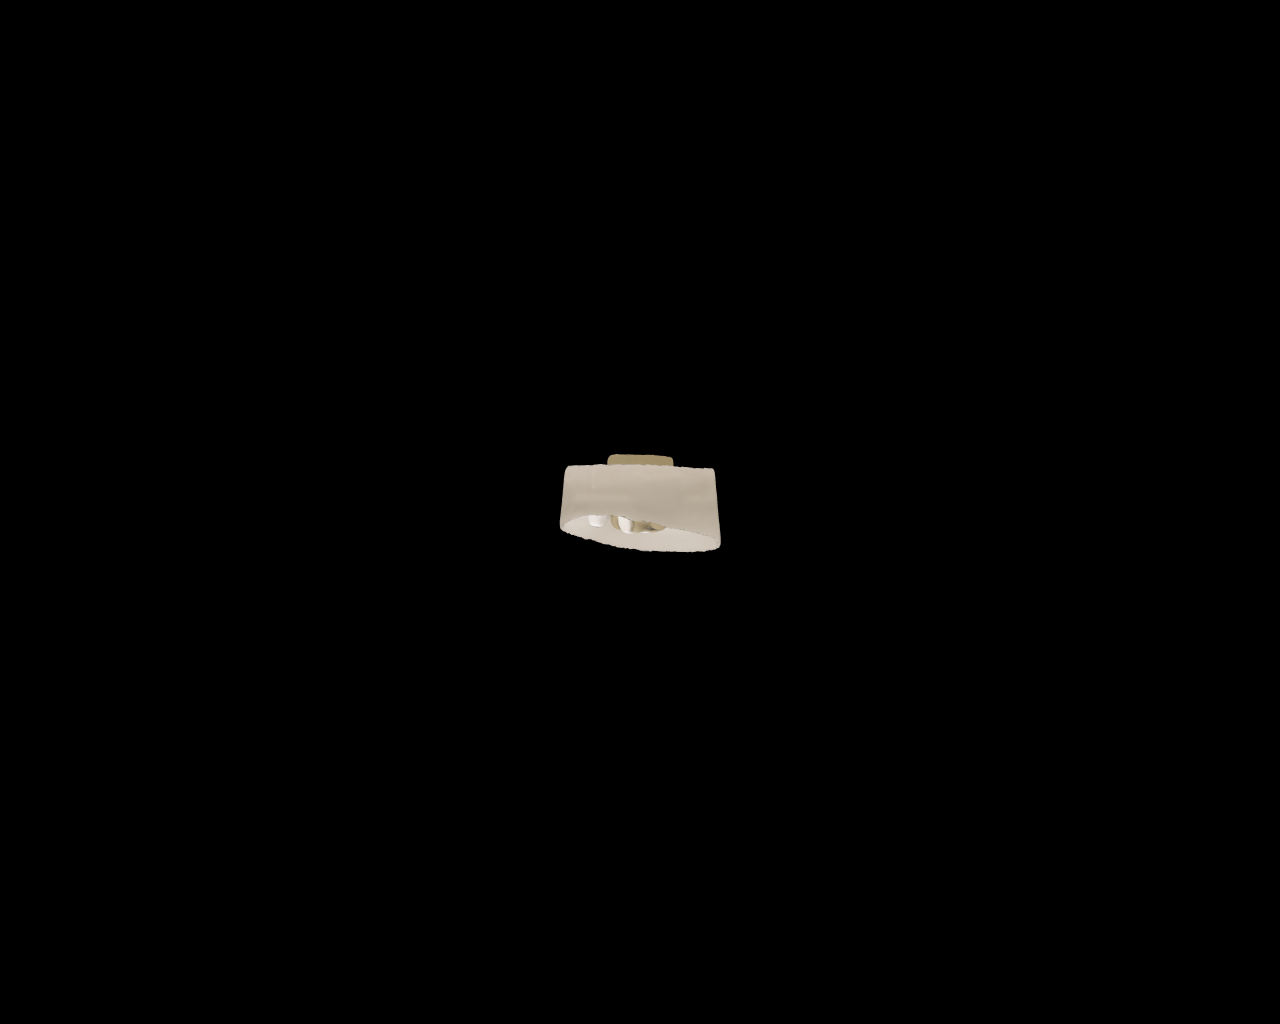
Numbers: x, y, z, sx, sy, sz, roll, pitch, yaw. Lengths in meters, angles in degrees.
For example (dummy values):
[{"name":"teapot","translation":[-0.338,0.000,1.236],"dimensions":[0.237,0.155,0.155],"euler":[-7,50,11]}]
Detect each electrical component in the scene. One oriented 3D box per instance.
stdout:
[{"name":"electrical component","translation":[0.001,-0.003,0.650],"dimensions":[0.099,0.064,0.099],"euler":[0,0,0]}]
